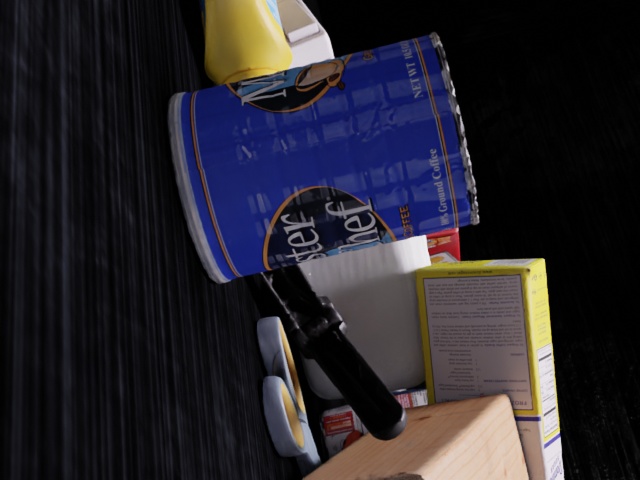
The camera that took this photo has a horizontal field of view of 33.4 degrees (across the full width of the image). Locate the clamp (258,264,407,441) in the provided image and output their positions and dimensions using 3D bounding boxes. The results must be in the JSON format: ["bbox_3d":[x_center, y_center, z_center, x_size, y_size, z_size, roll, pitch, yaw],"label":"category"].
[{"bbox_3d":[0.003,0.066,0.714,0.164,0.036,0.210,55,-4,13],"label":"clamp"}]

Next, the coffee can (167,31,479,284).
[{"bbox_3d":[0.003,-0.042,0.557,0.103,0.140,0.103,-13,90,-85],"label":"coffee can"}]

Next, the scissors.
[{"bbox_3d":[-0.009,0.146,0.681,0.096,0.016,0.202,-85,162,-70],"label":"scissors"}]

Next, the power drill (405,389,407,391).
[{"bbox_3d":[0.063,0.165,1.153,0.185,0.057,0.187,133,-52,-74],"label":"power drill"}]

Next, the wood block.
[{"bbox_3d":[0.067,0.170,0.696,0.205,0.091,0.090,-13,90,-66],"label":"wood block"}]

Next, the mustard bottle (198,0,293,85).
[{"bbox_3d":[-0.055,-0.161,0.701,0.096,0.058,0.191,83,-5,-76],"label":"mustard bottle"}]

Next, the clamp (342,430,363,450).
[{"bbox_3d":[0.052,0.229,0.848,0.171,0.120,0.039,54,15,-16],"label":"clamp"}]

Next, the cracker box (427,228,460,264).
[{"bbox_3d":[0.080,0.005,1.263,0.213,0.164,0.072,62,18,-72],"label":"cracker box"}]

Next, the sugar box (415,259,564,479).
[{"bbox_3d":[0.128,0.105,0.804,0.048,0.093,0.176,-15,101,-57],"label":"sugar box"}]

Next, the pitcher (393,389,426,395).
[{"bbox_3d":[0.112,0.262,0.955,0.144,0.149,0.243,20,58,-39],"label":"pitcher"}]

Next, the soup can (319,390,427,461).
[{"bbox_3d":[0.055,0.165,0.884,0.068,0.102,0.068,-13,90,-86],"label":"soup can"}]
